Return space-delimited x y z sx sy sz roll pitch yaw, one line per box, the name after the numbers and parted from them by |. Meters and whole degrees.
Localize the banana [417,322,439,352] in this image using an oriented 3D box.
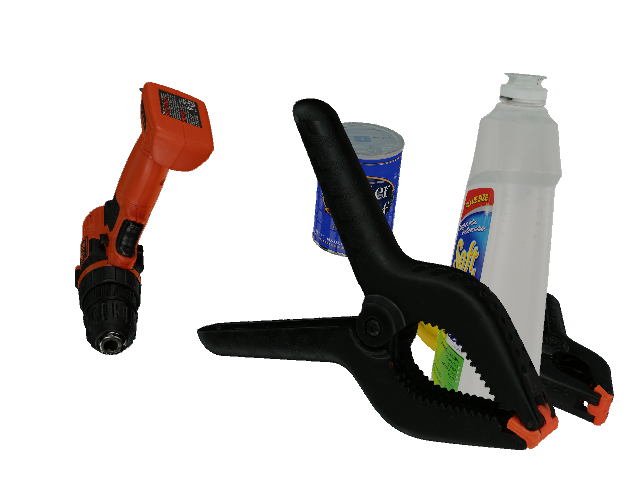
0.134 0.090 1.205 0.069 0.037 0.198 4 23 -25 | banana

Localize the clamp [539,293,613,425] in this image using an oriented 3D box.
0.202 0.096 0.931 0.120 0.039 0.172 -18 39 -28 | clamp

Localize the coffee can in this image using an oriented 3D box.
0.046 -0.064 1.329 0.103 0.140 0.103 4 28 -2 | coffee can

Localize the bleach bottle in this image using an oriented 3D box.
0.125 0.010 0.746 0.068 0.251 0.102 3 13 -10 | bleach bottle

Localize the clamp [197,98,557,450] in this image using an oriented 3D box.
0.035 0.031 0.562 0.210 0.165 0.036 29 24 25 | clamp

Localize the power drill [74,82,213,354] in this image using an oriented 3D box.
-0.150 -0.021 0.875 0.057 0.188 0.184 18 27 -25 | power drill
